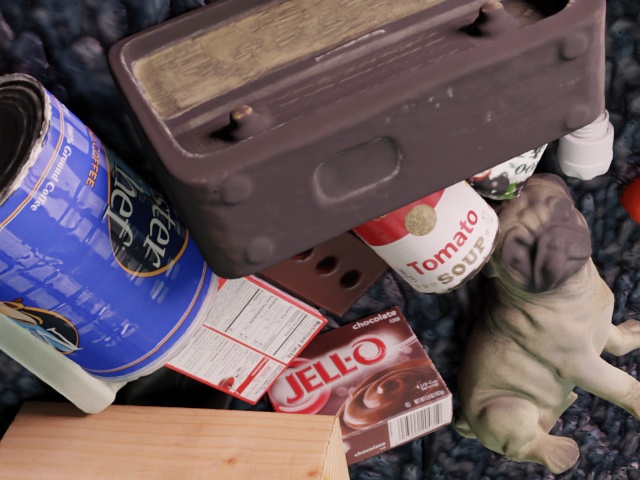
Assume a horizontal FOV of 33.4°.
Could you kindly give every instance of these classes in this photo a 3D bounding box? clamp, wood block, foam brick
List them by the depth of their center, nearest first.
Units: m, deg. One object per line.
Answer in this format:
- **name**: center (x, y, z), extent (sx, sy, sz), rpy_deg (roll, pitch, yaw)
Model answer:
- **foam brick**: center (-0.004, 0.001, 0.649), extent (0.053, 0.051, 0.078), rpy_deg (-46, 132, 15)
- **wood block**: center (-0.092, 0.163, 0.651), extent (0.206, 0.090, 0.091), rpy_deg (0, 127, 14)
- **clamp**: center (-0.071, 0.079, 0.694), extent (0.120, 0.039, 0.172), rpy_deg (14, 122, -26)

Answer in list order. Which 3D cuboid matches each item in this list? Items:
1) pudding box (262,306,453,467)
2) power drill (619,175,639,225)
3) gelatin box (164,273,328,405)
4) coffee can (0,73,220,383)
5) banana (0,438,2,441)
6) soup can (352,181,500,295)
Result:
- **pudding box**: center (0.021, 0.102, 0.721), extent (0.113, 0.090, 0.039), rpy_deg (-18, 135, -11)
- **power drill**: center (0.266, -0.090, 0.695), extent (0.184, 0.057, 0.188), rpy_deg (-2, 129, -24)
- **gelatin box**: center (-0.051, 0.052, 0.640), extent (0.089, 0.030, 0.073), rpy_deg (31, 104, -38)
- **coffee can**: center (-0.132, -0.002, 0.550), extent (0.103, 0.103, 0.140), rpy_deg (-37, 134, 8)
- **banana**: center (-0.281, 0.179, 0.680), extent (0.197, 0.037, 0.070), rpy_deg (-15, 133, -14)
- **soup can**: center (0.047, -0.023, 0.613), extent (0.068, 0.068, 0.102), rpy_deg (-42, 117, 12)
